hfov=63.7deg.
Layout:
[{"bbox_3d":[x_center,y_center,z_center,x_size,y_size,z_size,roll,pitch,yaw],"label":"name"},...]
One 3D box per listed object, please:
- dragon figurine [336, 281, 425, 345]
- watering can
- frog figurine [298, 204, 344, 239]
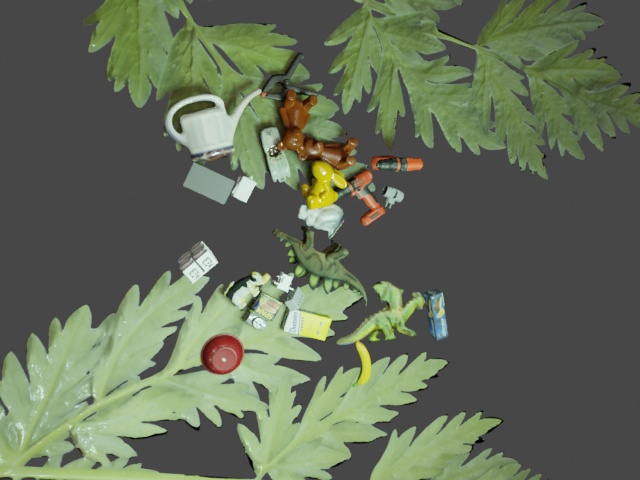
[{"bbox_3d":[0.253,0.287,2.075,0.411,0.121,0.244,-1,81,-20],"label":"dragon figurine"},{"bbox_3d":[-0.345,-0.391,1.757,0.349,0.104,0.222,-16,104,-16],"label":"watering can"},{"bbox_3d":[0.006,-0.096,1.916,0.158,0.120,0.140,35,54,-12],"label":"frog figurine"}]
